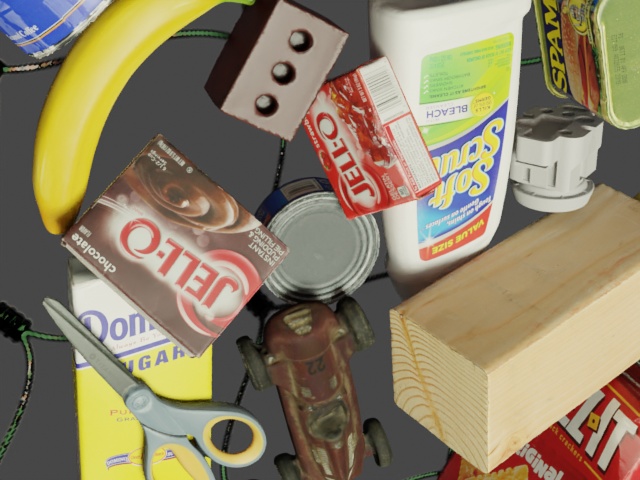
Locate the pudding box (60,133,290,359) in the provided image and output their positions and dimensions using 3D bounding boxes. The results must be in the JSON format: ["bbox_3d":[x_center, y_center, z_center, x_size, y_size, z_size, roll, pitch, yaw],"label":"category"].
[{"bbox_3d":[-0.090,0.005,0.664,0.113,0.039,0.090,41,74,-5],"label":"pudding box"}]

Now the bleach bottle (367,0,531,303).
[{"bbox_3d":[0.089,-0.047,0.722,0.102,0.068,0.251,-15,121,-15],"label":"bleach bottle"}]

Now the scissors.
[{"bbox_3d":[-0.099,0.101,0.703,0.096,0.016,0.202,-25,119,-12],"label":"scissors"}]

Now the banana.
[{"bbox_3d":[-0.123,-0.092,0.640,0.069,0.037,0.198,38,101,-19],"label":"banana"}]

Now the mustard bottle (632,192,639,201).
[{"bbox_3d":[0.322,-0.045,0.803,0.191,0.058,0.096,-39,122,2],"label":"mustard bottle"}]

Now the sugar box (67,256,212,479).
[{"bbox_3d":[-0.121,0.095,0.728,0.093,0.048,0.176,-5,117,-16],"label":"sugar box"}]

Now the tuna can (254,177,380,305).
[{"bbox_3d":[-0.005,0.001,0.729,0.086,0.034,0.086,-8,117,-15],"label":"tuna can"}]

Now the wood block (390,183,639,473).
[{"bbox_3d":[0.154,0.053,0.731,0.205,0.090,0.091,-29,132,-28],"label":"wood block"}]

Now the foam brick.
[{"bbox_3d":[-0.028,-0.109,0.658,0.053,0.051,0.078,22,106,-26],"label":"foam brick"}]

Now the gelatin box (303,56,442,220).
[{"bbox_3d":[0.028,-0.062,0.670,0.030,0.073,0.089,-29,98,-34],"label":"gelatin box"}]

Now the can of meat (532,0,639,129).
[{"bbox_3d":[0.188,-0.132,0.701,0.057,0.084,0.102,-20,119,-8],"label":"can of meat"}]

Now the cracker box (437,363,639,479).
[{"bbox_3d":[0.173,0.185,0.801,0.072,0.164,0.214,20,107,-28],"label":"cracker box"}]

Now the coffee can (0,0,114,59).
[{"bbox_3d":[-0.168,-0.178,0.549,0.103,0.103,0.140,-44,120,5],"label":"coffee can"}]

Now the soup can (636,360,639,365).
[{"bbox_3d":[0.290,0.075,0.843,0.102,0.068,0.068,-33,120,-1],"label":"soup can"}]
